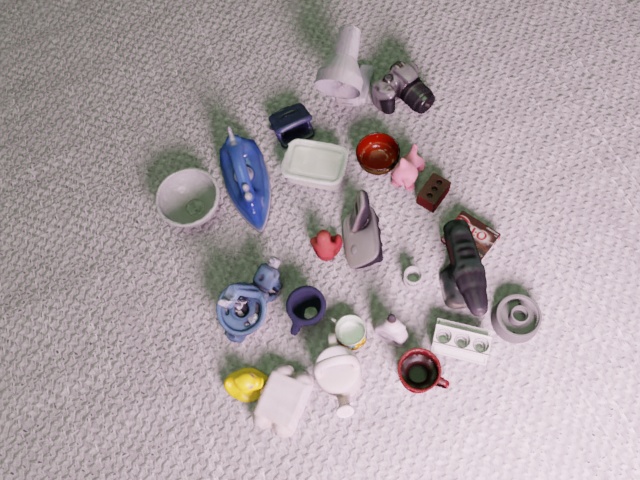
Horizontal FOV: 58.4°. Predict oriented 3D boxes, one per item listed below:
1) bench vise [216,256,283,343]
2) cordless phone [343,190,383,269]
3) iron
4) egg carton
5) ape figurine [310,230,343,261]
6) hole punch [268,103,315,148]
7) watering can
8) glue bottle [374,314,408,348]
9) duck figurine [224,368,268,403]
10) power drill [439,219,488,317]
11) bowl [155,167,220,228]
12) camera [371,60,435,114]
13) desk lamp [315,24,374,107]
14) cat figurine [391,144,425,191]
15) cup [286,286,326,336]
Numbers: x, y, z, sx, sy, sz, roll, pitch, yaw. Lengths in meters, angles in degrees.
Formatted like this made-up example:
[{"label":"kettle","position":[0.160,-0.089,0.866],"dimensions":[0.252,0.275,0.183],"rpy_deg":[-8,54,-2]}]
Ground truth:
[{"label":"bench vise","position":[-0.170,0.116,1.288],"dimensions":[0.121,0.220,0.207],"rpy_deg":[11,69,10]},{"label":"cordless phone","position":[0.098,-0.024,1.338],"dimensions":[0.094,0.185,0.147],"rpy_deg":[-10,67,2]},{"label":"iron","position":[-0.189,-0.157,1.443],"dimensions":[0.118,0.141,0.258],"rpy_deg":[-18,67,-2]},{"label":"egg carton","position":[-0.081,0.353,1.265],"dimensions":[0.107,0.069,0.150],"rpy_deg":[19,71,13]},{"label":"ape figurine","position":[0.013,0.005,1.385],"dimensions":[0.077,0.092,0.076],"rpy_deg":[12,70,10]},{"label":"hole punch","position":[-0.080,-0.316,1.524],"dimensions":[0.108,0.091,0.101],"rpy_deg":[-26,68,-5]},{"label":"watering can","position":[0.041,0.283,1.214],"dimensions":[0.101,0.194,0.172],"rpy_deg":[-32,68,-7]},{"label":"glue bottle","position":[0.157,0.190,1.252],"dimensions":[0.078,0.173,0.037],"rpy_deg":[29,74,16]},{"label":"duck figurine","position":[-0.167,0.319,1.278],"dimensions":[0.104,0.086,0.077],"rpy_deg":[2,68,6]},{"label":"power drill","position":[0.316,0.080,1.262],"dimensions":[0.075,0.208,0.229],"rpy_deg":[-9,67,2]},{"label":"bowl","position":[-0.330,-0.097,1.468],"dimensions":[0.167,0.075,0.167],"rpy_deg":[-2,68,5]},{"label":"camera","position":[0.228,-0.397,1.522],"dimensions":[0.143,0.101,0.136],"rpy_deg":[-38,69,-10]},{"label":"desk lamp","position":[0.067,-0.439,1.493],"dimensions":[0.117,0.214,0.203],"rpy_deg":[11,69,10]},{"label":"cat figurine","position":[0.218,-0.180,1.426],"dimensions":[0.067,0.118,0.128],"rpy_deg":[20,71,13]},{"label":"cup","position":[-0.033,0.173,1.319],"dimensions":[0.091,0.095,0.118],"rpy_deg":[20,71,13]}]
